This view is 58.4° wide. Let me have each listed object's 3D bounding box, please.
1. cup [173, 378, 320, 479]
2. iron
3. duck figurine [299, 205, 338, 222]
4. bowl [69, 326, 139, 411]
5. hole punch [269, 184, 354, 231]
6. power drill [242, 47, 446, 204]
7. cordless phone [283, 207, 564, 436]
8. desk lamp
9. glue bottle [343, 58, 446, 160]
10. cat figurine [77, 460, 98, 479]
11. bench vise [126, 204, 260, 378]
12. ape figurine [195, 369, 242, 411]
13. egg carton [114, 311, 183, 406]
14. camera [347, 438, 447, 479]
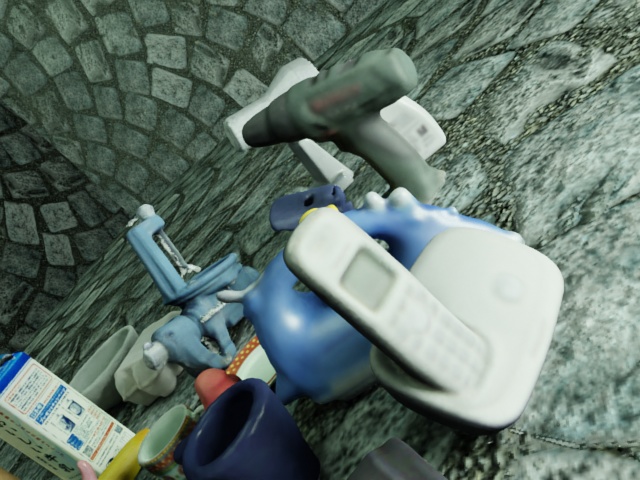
[{"bbox_3d":[-0.056,0.180,0.465,0.117,0.095,0.092,-32,23,30],"label":"cup"},{"bbox_3d":[0.036,0.031,0.513,0.258,0.142,0.118,-38,20,17],"label":"iron"},{"bbox_3d":[0.007,0.003,0.714,0.077,0.086,0.105,-19,31,50],"label":"duck figurine"},{"bbox_3d":[-0.356,0.234,0.985,0.167,0.075,0.167,-38,20,17],"label":"bowl"},{"bbox_3d":[-0.011,-0.039,0.826,0.101,0.091,0.108,-38,20,17],"label":"hole punch"},{"bbox_3d":[0.042,-0.116,0.700,0.229,0.209,0.075,-31,24,34],"label":"power drill"},{"bbox_3d":[0.071,0.026,0.386,0.094,0.185,0.148,-19,32,51],"label":"cordless phone"},{"bbox_3d":[-0.041,-0.160,0.947,0.203,0.214,0.117,-48,20,-11],"label":"desk lamp"},{"bbox_3d":[0.092,-0.178,0.778,0.078,0.173,0.037,-37,21,19],"label":"glue bottle"},{"bbox_3d":[-0.282,0.306,0.626,0.128,0.118,0.067,-54,22,-24],"label":"cat figurine"},{"bbox_3d":[-0.183,0.062,0.769,0.121,0.220,0.207,-35,22,25],"label":"bench vise"},{"bbox_3d":[-0.084,0.162,0.560,0.076,0.092,0.078,-33,22,29],"label":"ape figurine"},{"bbox_3d":[-0.249,0.180,0.887,0.107,0.069,0.150,-31,23,33],"label":"egg carton"},{"bbox_3d":[0.021,0.178,0.302,0.137,0.101,0.143,-48,20,-11],"label":"camera"}]
